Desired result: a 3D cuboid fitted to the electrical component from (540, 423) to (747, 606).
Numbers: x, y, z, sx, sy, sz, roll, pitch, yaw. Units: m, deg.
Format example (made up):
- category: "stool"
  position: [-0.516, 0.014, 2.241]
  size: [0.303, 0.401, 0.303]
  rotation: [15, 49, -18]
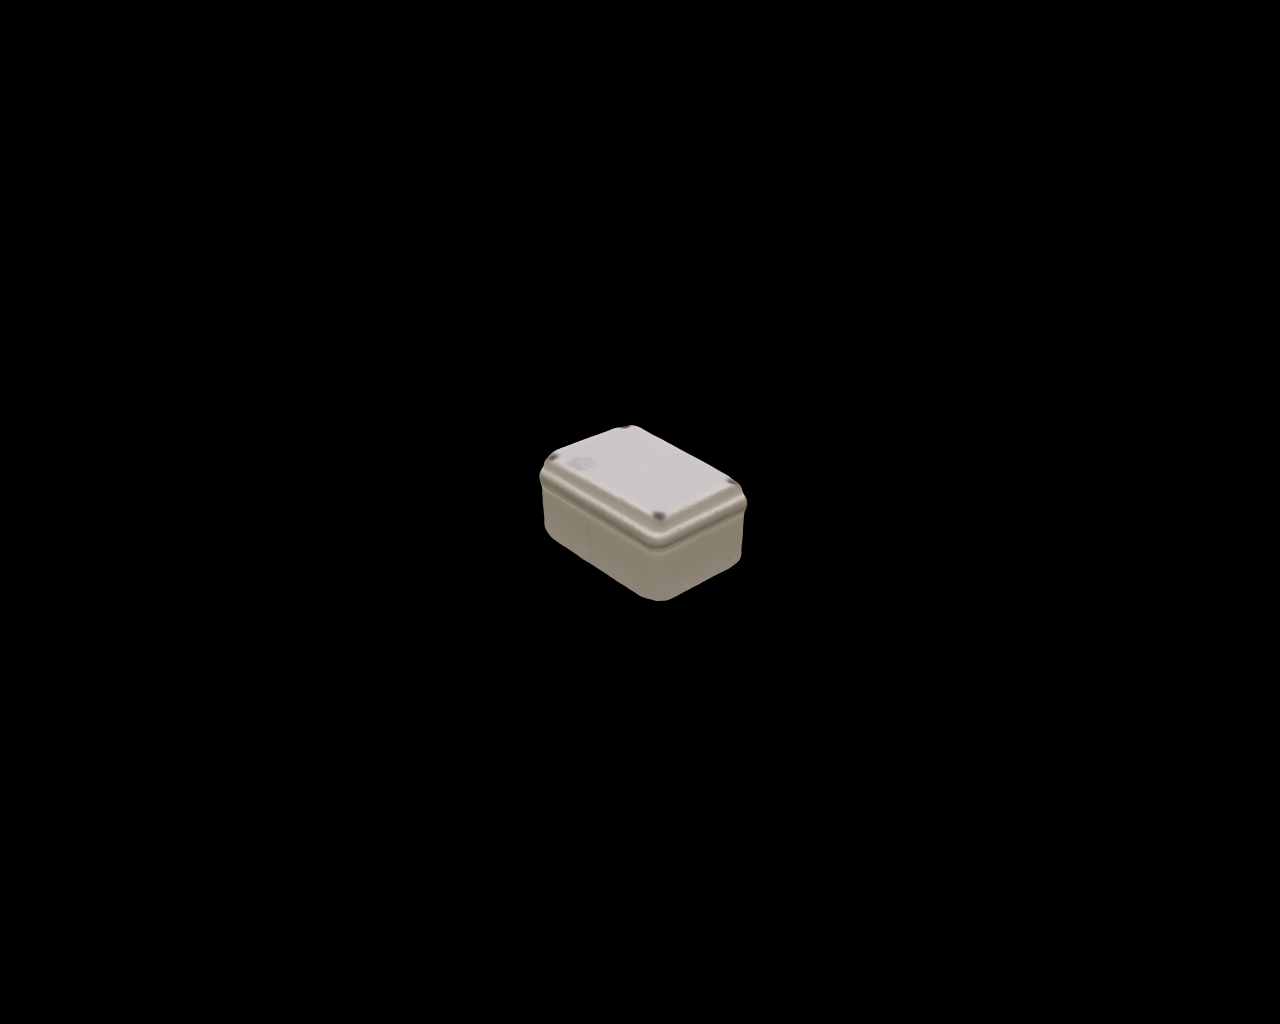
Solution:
- category: "electrical component"
  position: [0.001, -0.003, 0.650]
  size: [0.078, 0.057, 0.113]
  rotation: [-24, 39, -34]
